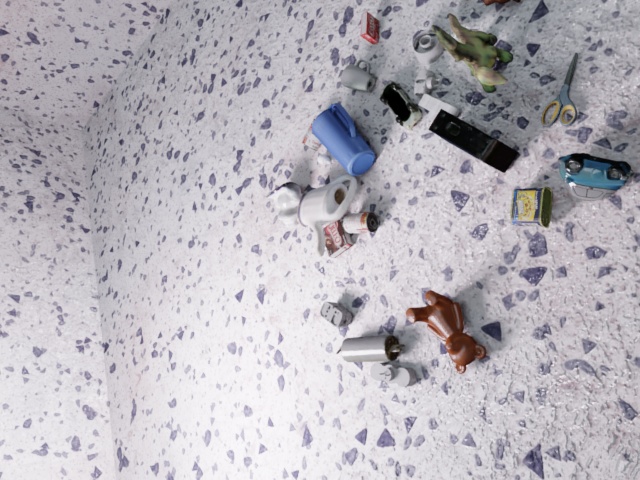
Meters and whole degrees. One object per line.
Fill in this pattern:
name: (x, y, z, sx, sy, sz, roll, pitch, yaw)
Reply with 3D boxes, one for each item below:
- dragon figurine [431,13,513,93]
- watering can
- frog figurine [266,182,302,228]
dragon figurine: (0.406, -0.552, 1.445, 0.120, 0.242, 0.418, -48, 53, 30)
watering can: (0.005, -0.087, 1.727, 0.223, 0.102, 0.354, -8, 46, 47)
frog figurine: (-0.111, -0.132, 1.921, 0.136, 0.124, 0.159, -29, 96, 26)
